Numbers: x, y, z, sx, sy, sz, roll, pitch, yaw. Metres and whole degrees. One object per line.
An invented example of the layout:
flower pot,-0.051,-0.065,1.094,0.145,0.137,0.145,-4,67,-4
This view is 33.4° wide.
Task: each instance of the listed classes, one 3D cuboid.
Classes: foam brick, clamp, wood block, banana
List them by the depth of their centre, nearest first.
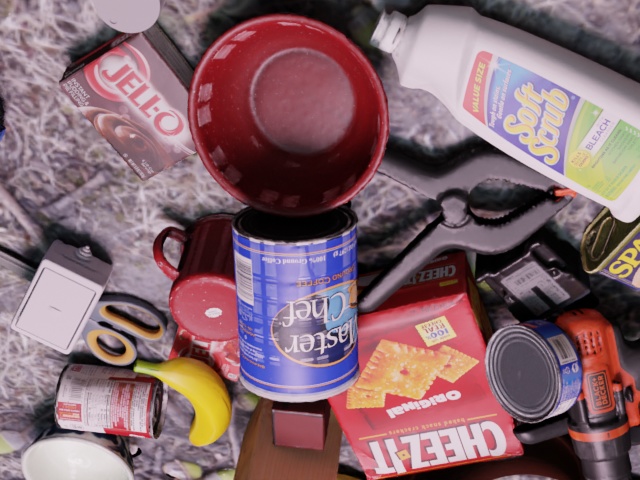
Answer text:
clamp,0.108,-0.019,0.899,0.210,0.036,0.164,-2,109,6
clamp,0.262,0.157,1.004,0.171,0.039,0.120,26,93,-12
foam brick,-0.017,0.159,1.052,0.053,0.078,0.051,5,130,7
wood block,-0.040,0.259,1.052,0.090,0.206,0.090,19,128,-7
banana,-0.122,0.161,1.071,0.070,0.037,0.198,5,148,16

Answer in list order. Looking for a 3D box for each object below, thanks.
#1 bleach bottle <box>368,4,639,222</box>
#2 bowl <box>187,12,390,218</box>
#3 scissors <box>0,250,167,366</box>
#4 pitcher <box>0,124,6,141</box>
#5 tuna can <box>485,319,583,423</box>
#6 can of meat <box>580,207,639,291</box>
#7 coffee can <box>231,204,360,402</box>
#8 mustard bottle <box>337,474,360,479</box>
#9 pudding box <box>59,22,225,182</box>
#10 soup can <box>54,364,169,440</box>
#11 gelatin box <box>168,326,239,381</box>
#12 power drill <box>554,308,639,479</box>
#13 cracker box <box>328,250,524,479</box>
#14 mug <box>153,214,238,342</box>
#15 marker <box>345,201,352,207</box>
bleach bottle,0.153,-0.108,0.825,0.250,0.068,0.103,23,127,-7
bowl,-0.020,-0.102,0.841,0.162,0.055,0.162,5,112,13
scissors,-0.251,0.068,1.051,0.201,0.016,0.096,19,125,-8
pitcher,-0.387,-0.106,0.866,0.242,0.145,0.149,33,91,-14
tuna can,0.184,0.112,0.920,0.033,0.086,0.086,-10,140,-36
can of meat,0.283,-0.002,0.893,0.084,0.057,0.102,23,129,-14
coffee can,-0.019,0.047,0.879,0.103,0.102,0.140,1,111,7
mustard bottle,0.024,0.299,1.170,0.191,0.058,0.096,11,130,0
pudding box,-0.143,-0.114,0.876,0.090,0.039,0.113,-26,121,25
soup can,-0.212,0.164,1.091,0.102,0.068,0.068,6,129,4
gelatin box,-0.102,0.092,1.041,0.073,0.030,0.089,19,128,-7
power drill,0.307,0.135,0.938,0.187,0.057,0.184,-14,100,-4
cracker box,0.088,0.126,1.009,0.164,0.072,0.213,-13,123,17
mug,-0.099,0.031,0.958,0.117,0.081,0.093,35,125,-19
marker,-0.006,0.001,0.961,0.020,0.020,0.121,26,128,-12
